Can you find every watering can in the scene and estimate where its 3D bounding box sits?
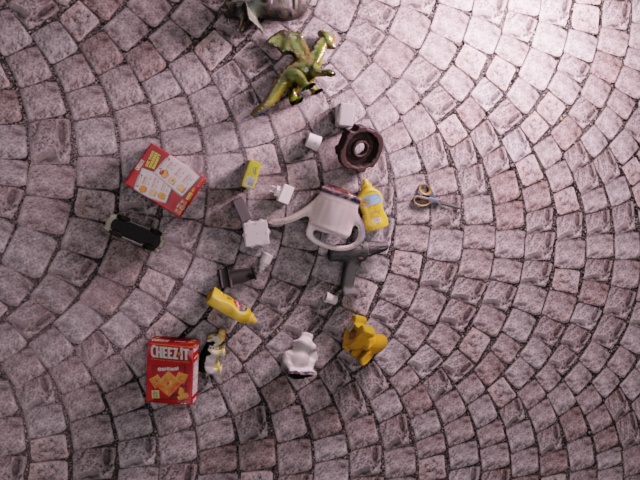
[{"bbox_3d":[0.006,-0.093,1.848,0.347,0.104,0.225,19,88,-2],"label":"watering can"}]

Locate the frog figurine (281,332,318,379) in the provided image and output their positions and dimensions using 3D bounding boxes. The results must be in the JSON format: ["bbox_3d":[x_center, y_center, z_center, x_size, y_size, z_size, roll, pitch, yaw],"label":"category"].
[{"bbox_3d":[-0.075,0.420,1.879,0.137,0.120,0.163,0,59,-5],"label":"frog figurine"}]

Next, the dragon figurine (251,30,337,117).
[{"bbox_3d":[-0.102,-0.611,1.798,0.413,0.121,0.243,-27,88,-14],"label":"dragon figurine"}]
